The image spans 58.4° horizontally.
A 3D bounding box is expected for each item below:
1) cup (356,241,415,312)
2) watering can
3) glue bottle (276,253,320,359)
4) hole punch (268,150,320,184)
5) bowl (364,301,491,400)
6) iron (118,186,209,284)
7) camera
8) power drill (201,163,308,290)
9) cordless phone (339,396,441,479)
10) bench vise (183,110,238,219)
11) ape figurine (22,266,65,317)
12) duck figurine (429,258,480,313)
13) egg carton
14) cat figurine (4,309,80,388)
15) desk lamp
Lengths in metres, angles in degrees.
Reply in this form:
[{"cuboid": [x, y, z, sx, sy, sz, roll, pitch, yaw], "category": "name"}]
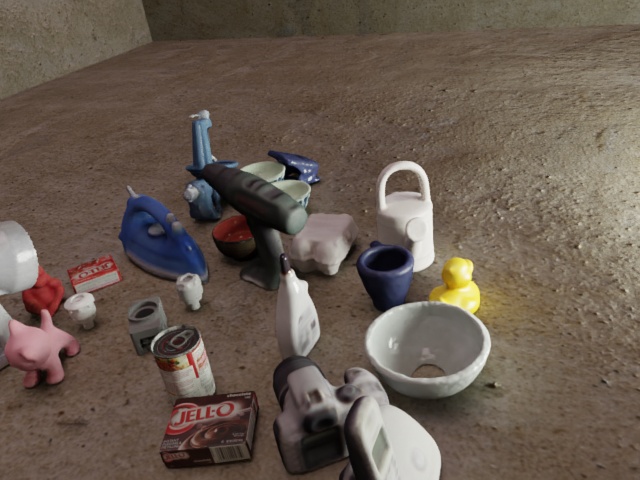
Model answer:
[{"cuboid": [0.105, 0.062, 0.936, 0.092, 0.095, 0.117, -12, 30, -6], "category": "cup"}, {"cuboid": [0.152, -0.044, 1.006, 0.101, 0.194, 0.172, -21, 33, -21], "category": "watering can"}, {"cuboid": [-0.039, 0.093, 0.840, 0.037, 0.173, 0.078, 10, 35, 28], "category": "glue bottle"}, {"cuboid": [-0.064, -0.183, 1.398, 0.101, 0.091, 0.108, -26, 35, -28], "category": "hole punch"}, {"cuboid": [0.145, 0.160, 0.779, 0.167, 0.075, 0.167, -6, 30, 4], "category": "bowl"}, {"cuboid": [-0.307, -0.017, 1.125, 0.119, 0.142, 0.257, -31, 37, -34], "category": "iron"}, {"cuboid": [0.000, 0.197, 0.726, 0.143, 0.101, 0.136, -16, 31, -14], "category": "camera"}, {"cuboid": [-0.114, -0.024, 1.022, 0.228, 0.209, 0.076, 17, 39, 36], "category": "power drill"}, {"cuboid": [0.070, 0.215, 0.595, 0.094, 0.185, 0.148, 4, 32, 20], "category": "cordless phone"}, {"cuboid": [-0.249, -0.169, 1.291, 0.121, 0.220, 0.207, -9, 30, -1], "category": "bench vise"}, {"cuboid": [-0.513, 0.087, 1.047, 0.075, 0.092, 0.078, 18, 39, 37], "category": "ape figurine"}, {"cuboid": [0.211, 0.071, 0.903, 0.077, 0.086, 0.105, 18, 39, 37], "category": "duck figurine"}, {"cuboid": [0.010, 0.004, 1.083, 0.107, 0.069, 0.150, 3, 32, 19], "category": "egg carton"}, {"cuboid": [-0.434, 0.160, 0.878, 0.067, 0.118, 0.127, -8, 30, 2], "category": "cat figurine"}, {"cuboid": [-0.546, 0.097, 0.918, 0.117, 0.214, 0.204, 12, 36, 31], "category": "desk lamp"}]
